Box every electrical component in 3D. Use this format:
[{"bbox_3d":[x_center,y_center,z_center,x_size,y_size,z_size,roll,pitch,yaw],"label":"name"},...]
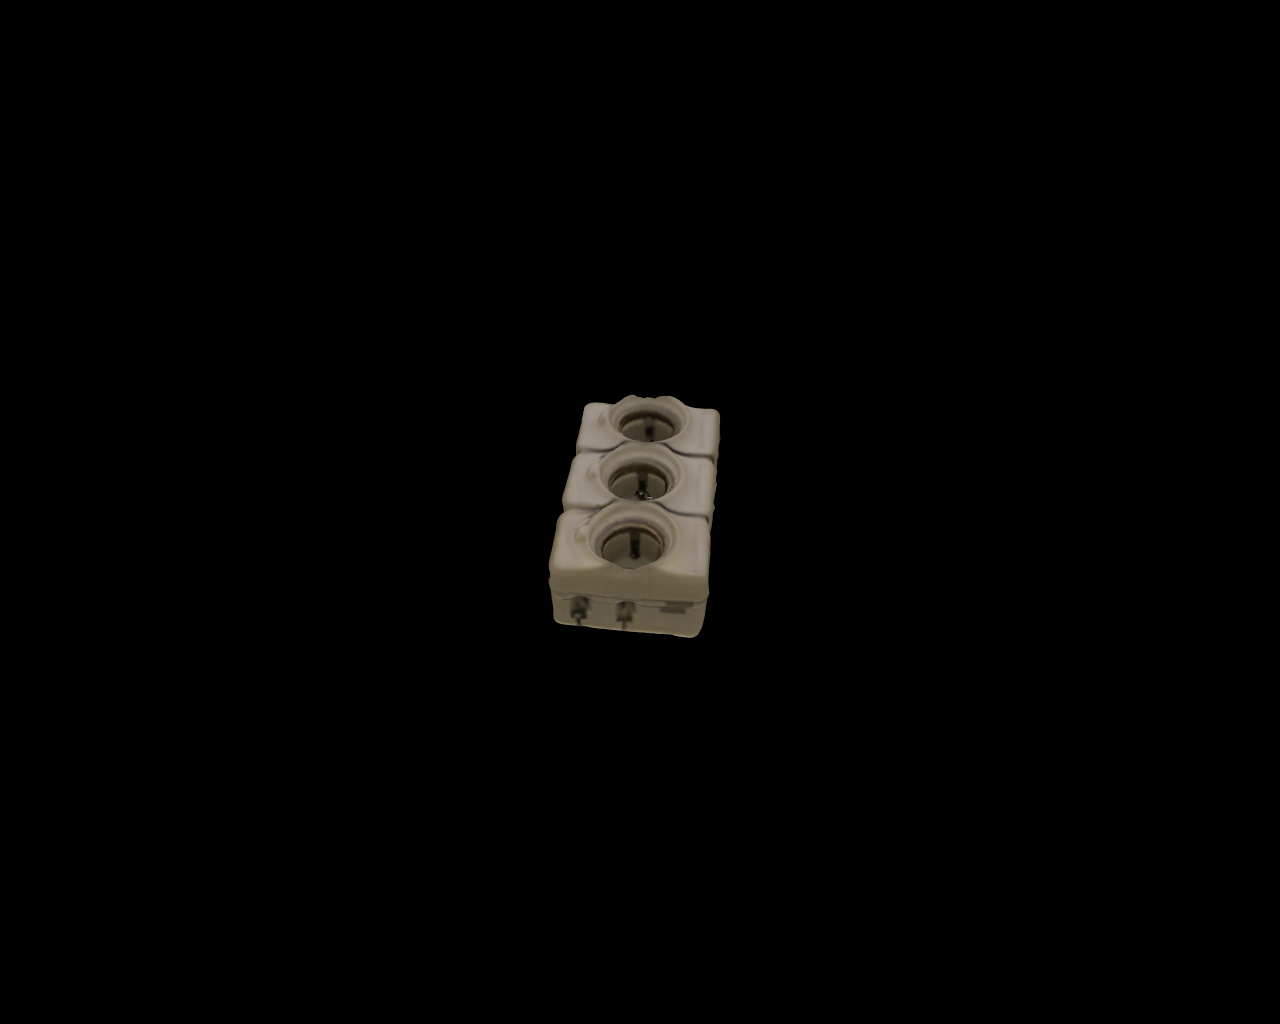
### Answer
[{"bbox_3d":[0.001,-0.003,0.650,0.089,0.061,0.150,4,44,4],"label":"electrical component"}]
